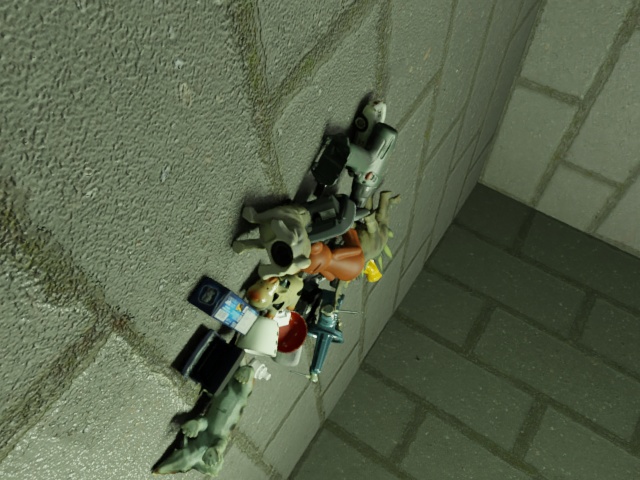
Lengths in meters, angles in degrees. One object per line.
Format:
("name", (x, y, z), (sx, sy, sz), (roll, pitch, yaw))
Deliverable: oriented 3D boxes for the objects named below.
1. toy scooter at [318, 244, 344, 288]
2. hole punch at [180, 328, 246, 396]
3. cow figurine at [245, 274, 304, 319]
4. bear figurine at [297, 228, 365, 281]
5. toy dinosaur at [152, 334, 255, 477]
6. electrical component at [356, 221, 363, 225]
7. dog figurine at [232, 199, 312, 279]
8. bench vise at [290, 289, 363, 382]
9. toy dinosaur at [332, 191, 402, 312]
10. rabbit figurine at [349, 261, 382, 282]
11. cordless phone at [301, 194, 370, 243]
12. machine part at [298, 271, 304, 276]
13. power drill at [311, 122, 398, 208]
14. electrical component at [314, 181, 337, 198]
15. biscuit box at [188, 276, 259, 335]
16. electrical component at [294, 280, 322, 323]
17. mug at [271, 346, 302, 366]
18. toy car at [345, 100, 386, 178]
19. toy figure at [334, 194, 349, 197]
("toy scooter", (0.054, 0.061, 1.566), (0.135, 0.075, 0.183), (-66, 161, -12))
("hole punch", (-0.226, 0.243, 1.093), (0.142, 0.092, 0.116), (-60, -163, -17))
("cow figurine", (-0.099, 0.114, 1.218), (0.127, 0.086, 0.195), (-60, 161, 18))
("bear figurine", (0.010, 0.032, 1.266), (0.195, 0.132, 0.120), (16, 124, -38))
("toy dinosaur", (-0.226, 0.386, 1.252), (0.405, 0.131, 0.192), (-61, 175, -14))
("electrical component", (0.134, -0.020, 1.657), (0.119, 0.075, 0.047), (-39, 153, -41))
("dog figurine", (-0.049, -0.009, 1.041), (0.190, 0.172, 0.121), (-20, 147, -54))
("bench vise", (0.011, 0.264, 1.469), (0.223, 0.129, 0.240), (126, -19, -70))
("toy dinosaur", (0.132, 0.005, 1.501), (0.471, 0.105, 0.198), (-45, 124, -43))
("rabbit figurine", (0.110, 0.081, 1.694), (0.173, 0.122, 0.162), (-31, 148, -23))
("cordless phone", (0.026, -0.051, 1.215), (0.184, 0.147, 0.088), (-15, 89, -64))
("machine part", (-0.065, 0.098, 1.360), (0.138, 0.039, 0.084), (-66, 166, 10))
("power drill", (0.077, -0.156, 1.205), (0.207, 0.086, 0.232), (1, 125, -47))
("electrical component", (0.010, -0.123, 1.251), (0.063, 0.021, 0.094), (-65, 161, 13))
("biscuit box", (-0.183, 0.132, 1.051), (0.059, 0.063, 0.202), (-56, 161, -12))
("electrical component", (-0.044, 0.181, 1.507), (0.115, 0.058, 0.134), (-30, 145, -62))
("mug", (-0.082, 0.295, 1.546), (0.109, 0.081, 0.107), (-6, 115, -63))
("toy car", (0.108, -0.238, 1.286), (0.073, 0.056, 0.201), (-43, 154, -44))
("toy figure", (0.022, -0.074, 1.308), (0.154, 0.058, 0.064), (-34, 123, -51))
